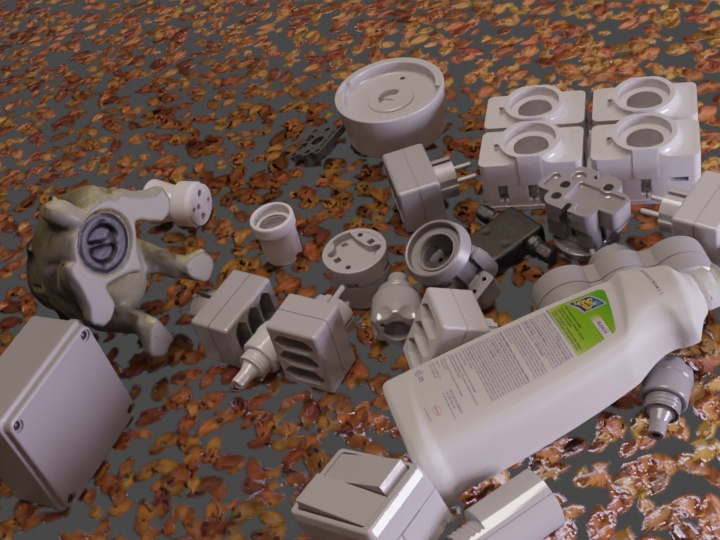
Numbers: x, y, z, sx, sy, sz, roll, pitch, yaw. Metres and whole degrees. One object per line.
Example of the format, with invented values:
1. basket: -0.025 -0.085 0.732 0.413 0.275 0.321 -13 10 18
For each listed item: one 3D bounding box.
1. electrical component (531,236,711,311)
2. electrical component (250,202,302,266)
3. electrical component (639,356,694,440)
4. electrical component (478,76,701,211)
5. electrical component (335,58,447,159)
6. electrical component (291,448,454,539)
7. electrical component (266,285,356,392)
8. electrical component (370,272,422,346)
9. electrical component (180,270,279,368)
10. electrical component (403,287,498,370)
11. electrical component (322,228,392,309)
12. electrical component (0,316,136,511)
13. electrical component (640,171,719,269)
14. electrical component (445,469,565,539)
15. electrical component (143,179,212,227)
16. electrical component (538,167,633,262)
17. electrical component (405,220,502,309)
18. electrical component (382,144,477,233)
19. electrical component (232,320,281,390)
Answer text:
1. electrical component: 0.202 0.005 0.843 0.138 0.052 0.073 -15 42 2
2. electrical component: -0.075 -0.032 0.977 0.040 0.046 0.040 -9 42 8
3. electrical component: 0.214 0.092 0.759 0.035 0.035 0.061 6 49 24
4. electrical component: 0.206 -0.114 0.964 0.186 0.060 0.105 -2 44 16
5. electrical component: 0.034 -0.154 1.062 0.108 0.060 0.108 -9 42 9
6. electrical component: 0.001 0.160 0.721 0.096 0.061 0.061 1 41 48
7. electrical component: -0.030 0.045 0.864 0.047 0.065 0.076 12 49 29
8. electrical component: 0.031 0.028 0.881 0.043 0.043 0.062 -8 41 10
9. electrical component: -0.119 0.037 0.916 0.077 0.047 0.065 14 50 30
10. electrical component: 0.082 0.054 0.825 0.077 0.065 0.047 4 38 -20
11. electrical component: 0.000 0.000 0.917 0.055 0.047 0.055 -9 42 8
12. electrical component: -0.239 0.110 0.832 0.056 0.108 0.108 6 46 27
13. electrical component: 0.269 -0.045 0.879 0.077 0.047 0.065 19 53 34
14. electrical component: 0.089 0.171 0.707 0.081 0.043 0.043 -31 43 -15
15. electrical component: -0.178 -0.065 1.047 0.055 0.045 0.045 5 46 22
16. electrical component: 0.188 -0.044 0.897 0.078 0.057 0.058 27 57 38
17. electrical component: 0.073 -0.005 0.880 0.058 0.057 0.078 -52 48 -2
18. electrical component: 0.068 -0.081 0.982 0.077 0.047 0.065 -17 42 -1
19. electrical component: -0.081 0.072 0.876 0.035 0.035 0.061 19 55 33
